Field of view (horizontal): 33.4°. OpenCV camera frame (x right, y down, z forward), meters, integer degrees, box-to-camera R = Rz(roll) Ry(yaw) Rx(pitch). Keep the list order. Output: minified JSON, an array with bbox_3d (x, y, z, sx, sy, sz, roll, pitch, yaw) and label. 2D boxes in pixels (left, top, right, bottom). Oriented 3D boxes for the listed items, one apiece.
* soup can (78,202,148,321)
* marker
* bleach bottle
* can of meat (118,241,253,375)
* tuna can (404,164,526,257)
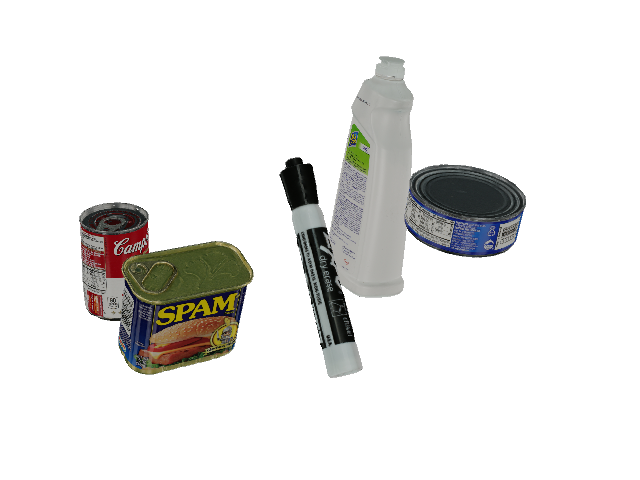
[{"bbox_3d":[-0.207,0.022,1.079,0.068,0.102,0.068,2,26,-1],"label":"soup can"},{"bbox_3d":[-0.001,0.013,0.575,0.020,0.121,0.020,-13,-12,-3],"label":"marker"},{"bbox_3d":[0.062,-0.071,1.160,0.068,0.251,0.103,-3,23,-29],"label":"bleach bottle"},{"bbox_3d":[-0.112,0.055,0.866,0.101,0.084,0.057,-11,43,-29],"label":"can of meat"},{"bbox_3d":[0.105,-0.022,0.783,0.086,0.034,0.086,6,29,-3],"label":"tuna can"}]
